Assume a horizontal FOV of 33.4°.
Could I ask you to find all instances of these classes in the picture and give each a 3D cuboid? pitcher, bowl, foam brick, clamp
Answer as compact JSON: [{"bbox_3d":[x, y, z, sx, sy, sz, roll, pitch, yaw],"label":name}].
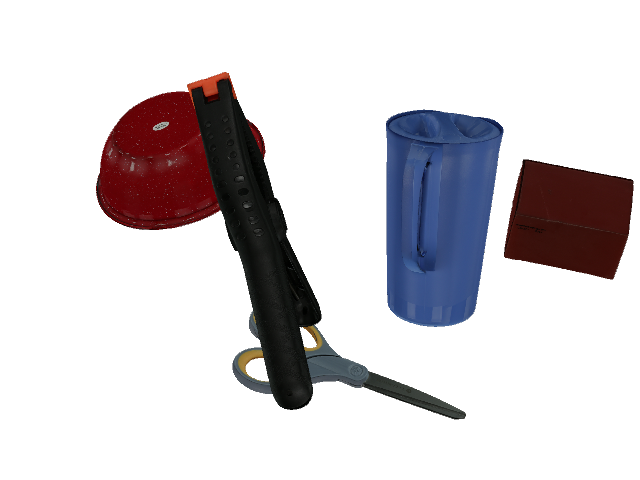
[{"bbox_3d":[0.133,-0.022,1.248,0.149,0.243,0.145,-8,24,-21],"label":"pitcher"},{"bbox_3d":[-0.134,-0.084,0.957,0.162,0.162,0.055,0,-44,19],"label":"bowl"},{"bbox_3d":[0.171,-0.015,0.736,0.078,0.051,0.053,12,-36,8],"label":"foam brick"},{"bbox_3d":[-0.040,-0.007,0.712,0.036,0.210,0.164,-17,7,5],"label":"clamp"}]

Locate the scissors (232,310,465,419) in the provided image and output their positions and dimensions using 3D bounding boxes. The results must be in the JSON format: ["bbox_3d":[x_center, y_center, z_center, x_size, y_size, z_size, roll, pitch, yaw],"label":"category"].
[{"bbox_3d":[0.012,0.120,0.889,0.202,0.016,0.096,31,50,21],"label":"scissors"}]
